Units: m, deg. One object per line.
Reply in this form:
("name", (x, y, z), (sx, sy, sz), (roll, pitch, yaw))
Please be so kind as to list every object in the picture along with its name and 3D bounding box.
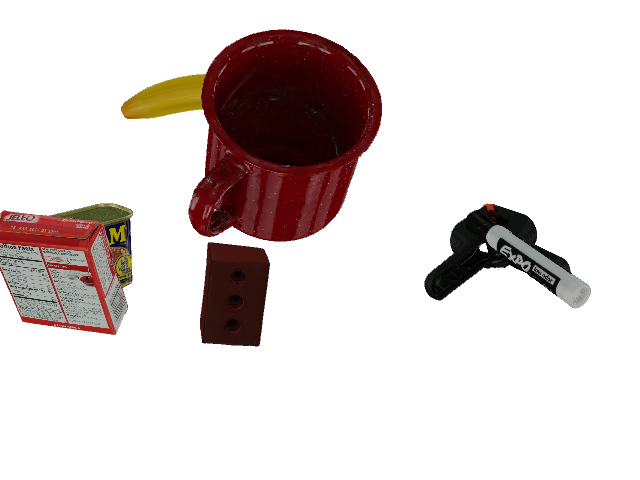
("foam brick", (-0.076, 0.047, 0.939), (0.053, 0.078, 0.051), (4, 14, -10))
("marker", (0.144, 0.010, 0.759), (0.020, 0.020, 0.121), (0, 27, -35))
("gelatin box", (-0.178, 0.022, 0.729), (0.073, 0.089, 0.030), (6, 45, 13))
("can of meat", (-0.250, 0.014, 1.146), (0.058, 0.084, 0.101), (18, 25, 40))
("mug", (-0.027, -0.044, 0.571), (0.093, 0.117, 0.081), (36, -29, 11))
("banana", (-0.110, -0.146, 1.113), (0.198, 0.037, 0.069), (8, 47, 19))
("clamp", (0.165, 0.007, 0.955), (0.120, 0.039, 0.171), (2, 25, 16))
